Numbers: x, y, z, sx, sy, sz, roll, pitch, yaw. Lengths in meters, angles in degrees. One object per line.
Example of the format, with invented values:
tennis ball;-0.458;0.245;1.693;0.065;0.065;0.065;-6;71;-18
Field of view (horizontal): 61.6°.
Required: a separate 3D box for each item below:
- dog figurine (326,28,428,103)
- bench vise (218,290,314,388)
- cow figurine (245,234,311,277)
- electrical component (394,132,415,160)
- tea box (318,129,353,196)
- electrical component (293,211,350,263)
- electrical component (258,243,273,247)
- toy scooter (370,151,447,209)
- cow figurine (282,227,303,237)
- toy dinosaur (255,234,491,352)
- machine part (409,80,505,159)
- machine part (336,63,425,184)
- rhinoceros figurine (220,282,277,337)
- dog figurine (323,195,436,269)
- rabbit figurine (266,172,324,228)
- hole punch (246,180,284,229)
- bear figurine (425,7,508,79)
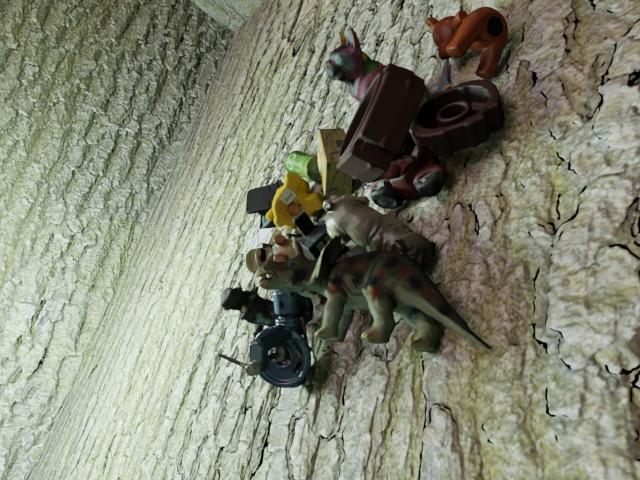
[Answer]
dog figurine;0.119;-0.365;1.171;0.191;0.219;0.109;-32;24;-6
bench vise;-0.075;0.182;0.997;0.129;0.240;0.223;9;98;19
cow figurine;-0.069;0.038;1.185;0.127;0.195;0.085;81;-176;-69
electrical component;0.147;-0.197;1.183;0.115;0.058;0.134;4;67;58
tea box;0.036;-0.192;1.307;0.170;0.068;0.098;-101;10;-50
electrical component;-0.002;-0.003;1.060;0.075;0.119;0.048;-42;35;-15
electrical component;-0.124;0.047;1.352;0.045;0.102;0.078;-17;58;47
toy scooter;0.179;-0.136;1.052;0.184;0.075;0.135;-12;52;52
cow figurine;-0.063;0.030;1.292;0.098;0.068;0.167;-25;46;39
toy dinosaur;0.089;0.077;0.883;0.405;0.131;0.192;-2;76;33
machine part;0.248;-0.221;0.978;0.179;0.056;0.179;-21;35;16
machine part;0.111;-0.222;1.042;0.201;0.087;0.201;-66;9;-7
rhinoceros figurine;-0.124;0.147;1.154;0.073;0.190;0.112;-50;42;20
dog figurine;0.101;-0.015;0.967;0.191;0.172;0.121;23;95;69
rabbit figurine;-0.063;-0.098;1.404;0.162;0.122;0.173;-58;11;24
hole punch;-0.145;-0.095;1.553;0.116;0.092;0.142;-15;40;12
bear figurine;0.283;-0.402;1.094;0.132;0.120;0.196;-64;26;-1
